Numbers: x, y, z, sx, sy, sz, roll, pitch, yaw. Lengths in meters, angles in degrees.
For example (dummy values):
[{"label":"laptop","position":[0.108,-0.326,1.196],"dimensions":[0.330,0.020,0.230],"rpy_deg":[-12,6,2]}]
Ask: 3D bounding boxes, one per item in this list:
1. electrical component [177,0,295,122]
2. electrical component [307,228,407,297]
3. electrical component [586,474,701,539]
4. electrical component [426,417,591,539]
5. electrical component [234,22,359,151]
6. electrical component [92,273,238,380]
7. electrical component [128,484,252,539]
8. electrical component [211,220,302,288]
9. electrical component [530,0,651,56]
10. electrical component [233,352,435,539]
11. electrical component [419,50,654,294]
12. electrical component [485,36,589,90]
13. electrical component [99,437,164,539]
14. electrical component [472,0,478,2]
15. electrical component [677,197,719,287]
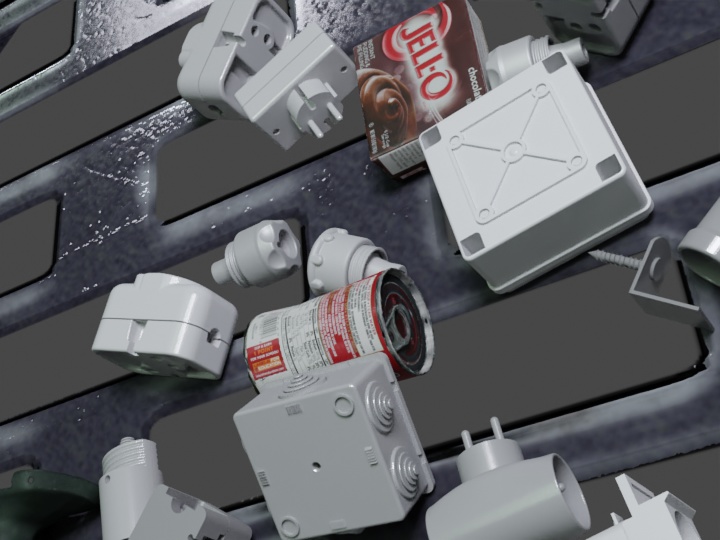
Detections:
[{"label":"electrical component","position":[-0.102,-0.169,0.858],"dimensions":[0.059,0.054,0.095],"rpy_deg":[9,71,37]},{"label":"electrical component","position":[0.000,0.000,0.704],"dimensions":[0.062,0.048,0.048],"rpy_deg":[12,73,30]},{"label":"electrical component","position":[0.140,0.147,0.528],"dimensions":[0.064,0.042,0.081],"rpy_deg":[-32,51,18]},{"label":"electrical component","position":[0.075,0.119,0.585],"dimensions":[0.077,0.044,0.079],"rpy_deg":[-28,53,19]},{"label":"electrical component","position":[-0.037,-0.125,0.795],"dimensions":[0.083,0.047,0.075],"rpy_deg":[-41,50,8]},{"label":"electrical component","position":[-0.138,0.040,0.768],"dimensions":[0.095,0.054,0.059],"rpy_deg":[0,66,34]},{"label":"electrical component","position":[-0.113,0.188,0.668],"dimensions":[0.050,0.056,0.089],"rpy_deg":[18,76,40]},{"label":"electrical component","position":[-0.076,-0.008,0.759],"dimensions":[0.062,0.043,0.043],"rpy_deg":[-22,55,25]},{"label":"electrical component","position":[0.143,-0.187,0.673],"dimensions":[0.054,0.095,0.059],"rpy_deg":[23,80,40]},{"label":"electrical component","position":[-0.016,0.105,0.624],"dimensions":[0.100,0.048,0.099],"rpy_deg":[-17,98,26]},{"label":"electrical component","position":[0.105,-0.059,0.655],"dimensions":[0.109,0.056,0.108],"rpy_deg":[-30,52,17]},{"label":"electrical component","position":[0.116,-0.131,0.696],"dimensions":[0.062,0.043,0.043],"rpy_deg":[-17,57,25]},{"label":"electrical component","position":[-0.153,0.150,0.725],"dimensions":[0.043,0.043,0.081],"rpy_deg":[-28,53,19]},{"label":"electrical component","position":[0.094,-0.223,0.761],"dimensions":[0.055,0.045,0.045],"rpy_deg":[-28,53,19]},{"label":"electrical component","position":[0.201,-0.019,0.579],"dimensions":[0.040,0.040,0.046],"rpy_deg":[30,80,41]}]
